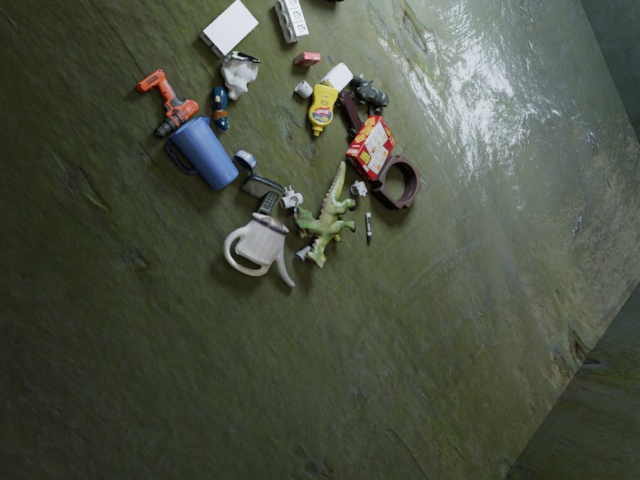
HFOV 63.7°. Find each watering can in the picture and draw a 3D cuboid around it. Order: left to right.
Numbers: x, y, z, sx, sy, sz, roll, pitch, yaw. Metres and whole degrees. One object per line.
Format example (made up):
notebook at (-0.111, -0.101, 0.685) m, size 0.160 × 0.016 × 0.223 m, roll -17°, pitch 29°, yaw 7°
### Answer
watering can at (-0.188, 0.036, 1.877) m, size 0.344 × 0.224 × 0.105 m, roll 27°, pitch 1°, yaw -35°

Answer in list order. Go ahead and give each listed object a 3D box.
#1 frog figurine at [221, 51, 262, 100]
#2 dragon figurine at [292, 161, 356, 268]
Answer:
frog figurine at (-0.292, -0.585, 1.843) m, size 0.124 × 0.156 × 0.138 m, roll 36°, pitch 30°, yaw 26°
dragon figurine at (0.006, -0.099, 1.974) m, size 0.243 × 0.411 × 0.122 m, roll -3°, pitch -2°, yaw -32°
